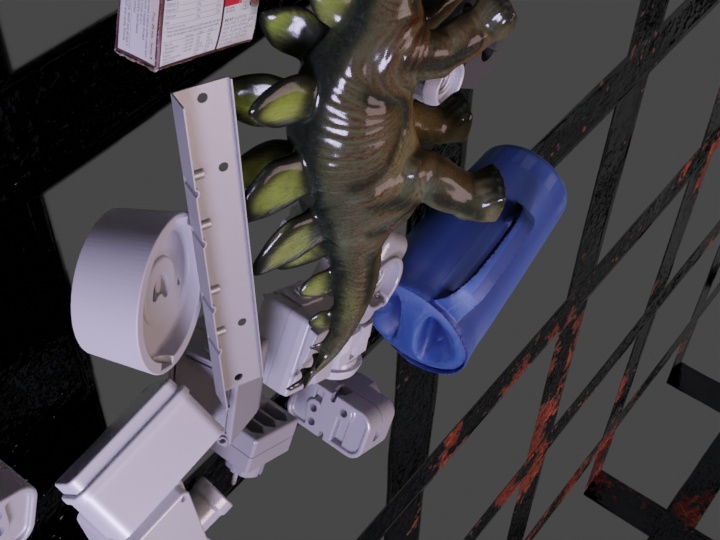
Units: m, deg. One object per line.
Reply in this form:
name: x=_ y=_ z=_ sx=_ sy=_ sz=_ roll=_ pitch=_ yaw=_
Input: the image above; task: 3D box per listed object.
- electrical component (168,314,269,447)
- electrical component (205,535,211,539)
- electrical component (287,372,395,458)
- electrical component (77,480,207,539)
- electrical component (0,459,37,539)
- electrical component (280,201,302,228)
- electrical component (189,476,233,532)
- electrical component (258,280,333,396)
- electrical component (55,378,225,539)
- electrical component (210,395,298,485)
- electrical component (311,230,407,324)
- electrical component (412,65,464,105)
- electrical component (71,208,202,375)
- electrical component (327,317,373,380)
electrical component: x=-0.115 y=0.091 z=0.872 sx=0.061 sy=0.062 sz=0.096 roll=-50 pitch=158 yaw=-50
electrical component: x=-0.164 y=0.286 z=1.030 sx=0.055 sy=0.045 sz=0.045 roll=-38 pitch=149 yaw=-38
electrical component: x=-0.016 y=0.138 z=1.083 sx=0.059 sy=0.095 sz=0.053 roll=-22 pitch=137 yaw=-54
electrical component: x=-0.180 y=0.218 z=0.906 sx=0.078 sy=0.057 sz=0.113 roll=-46 pitch=153 yaw=-27
electrical component: x=-0.260 y=0.157 z=0.675 sx=0.095 sy=0.059 sz=0.053 roll=-29 pitch=142 yaw=-49
electrical component: x=-0.036 y=-0.043 z=0.899 sx=0.081 sy=0.043 sz=0.043 roll=-45 pitch=152 yaw=-28
electrical component: x=-0.148 y=0.221 z=0.996 sx=0.046 sy=0.040 sz=0.040 roll=-47 pitch=154 yaw=-12
electrical component: x=-0.054 y=0.056 z=0.958 sx=0.062 sy=0.061 sz=0.096 roll=-21 pitch=136 yaw=-55
electrical component: x=-0.166 y=0.140 z=0.806 sx=0.113 sy=0.057 sz=0.078 roll=-48 pitch=-169 yaw=-24
electrical component: x=-0.104 y=0.168 z=1.007 sx=0.066 sy=0.047 sz=0.076 roll=-21 pitch=136 yaw=-55
electrical component: x=0.000 y=0.000 z=0.999 sx=0.095 sy=0.059 sz=0.054 roll=-63 pitch=156 yaw=8
electrical component: x=0.055 y=-0.168 z=0.915 sx=0.066 sy=0.055 sz=0.048 roll=-54 pitch=156 yaw=-12
electrical component: x=-0.150 y=0.010 z=0.707 sx=0.108 sy=0.060 sz=0.108 roll=10 pitch=90 yaw=-78
electrical component: x=-0.023 y=0.068 z=1.037 sx=0.078 sy=0.058 sz=0.057 roll=-31 pitch=141 yaw=-47
